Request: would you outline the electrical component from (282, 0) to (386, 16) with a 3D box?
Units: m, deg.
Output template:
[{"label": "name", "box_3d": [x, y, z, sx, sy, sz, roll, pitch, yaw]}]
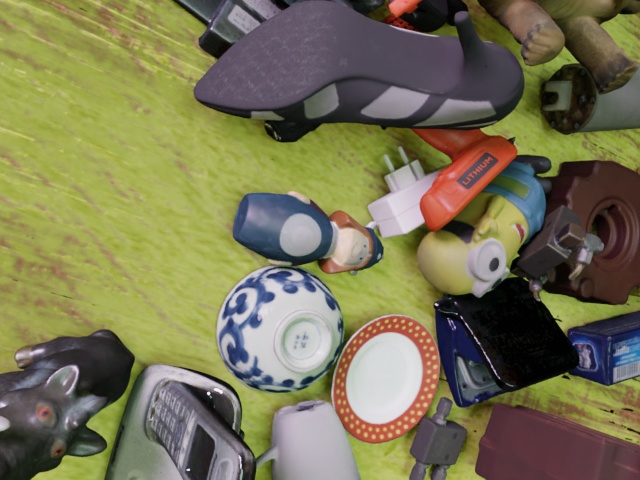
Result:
[{"label": "electrical component", "box_3d": [-0.005, -0.236, 0.440, 0.114, 0.058, 0.134, 23, 51, -39]}]

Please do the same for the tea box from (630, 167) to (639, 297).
[{"label": "tea box", "box_3d": [0.446, -0.007, 0.662, 0.068, 0.098, 0.169, 10, 90, -23]}]

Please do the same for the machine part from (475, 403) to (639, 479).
[{"label": "machine part", "box_3d": [0.279, 0.238, 0.540, 0.201, 0.201, 0.087, 25, 80, -22]}]

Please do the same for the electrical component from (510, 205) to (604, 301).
[{"label": "electrical component", "box_3d": [0.237, 0.013, 0.548, 0.045, 0.102, 0.078, 37, 52, 1]}]

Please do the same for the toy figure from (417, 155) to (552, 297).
[{"label": "toy figure", "box_3d": [0.172, -0.016, 0.550, 0.082, 0.089, 0.180, 52, 60, -21]}]

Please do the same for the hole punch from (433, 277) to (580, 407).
[{"label": "hole punch", "box_3d": [0.184, 0.107, 0.566, 0.142, 0.092, 0.116, -10, 59, -22]}]

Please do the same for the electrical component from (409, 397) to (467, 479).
[{"label": "electrical component", "box_3d": [0.126, 0.211, 0.563, 0.063, 0.021, 0.094, 19, 90, -37]}]

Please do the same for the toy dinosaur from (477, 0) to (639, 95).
[{"label": "toy dinosaur", "box_3d": [0.228, -0.238, 0.489, 0.471, 0.105, 0.199, -5, 56, -43]}]

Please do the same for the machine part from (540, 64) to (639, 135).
[{"label": "machine part", "box_3d": [0.349, -0.165, 0.625, 0.243, 0.079, 0.079, -8, 95, -24]}]

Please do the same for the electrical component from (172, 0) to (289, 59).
[{"label": "electrical component", "box_3d": [-0.069, -0.192, 0.460, 0.119, 0.048, 0.075, 36, 77, -22]}]

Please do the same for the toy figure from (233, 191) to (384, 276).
[{"label": "toy figure", "box_3d": [-0.002, -0.001, 0.492, 0.154, 0.058, 0.064, 15, 124, -25]}]

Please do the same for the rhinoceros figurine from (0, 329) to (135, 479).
[{"label": "rhinoceros figurine", "box_3d": [-0.184, 0.117, 0.349, 0.112, 0.190, 0.073, -10, 97, 4]}]

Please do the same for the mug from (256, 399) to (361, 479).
[{"label": "mug", "box_3d": [-0.018, 0.204, 0.483, 0.109, 0.081, 0.107, -7, 83, -19]}]

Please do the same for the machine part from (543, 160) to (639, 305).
[{"label": "machine part", "box_3d": [0.324, -0.008, 0.632, 0.179, 0.056, 0.179, -1, 91, -25]}]

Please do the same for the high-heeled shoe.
[{"label": "high-heeled shoe", "box_3d": [0.034, -0.121, 0.441, 0.145, 0.249, 0.086, 33, 56, -63]}]

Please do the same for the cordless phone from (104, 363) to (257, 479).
[{"label": "cordless phone", "box_3d": [-0.093, 0.179, 0.388, 0.088, 0.184, 0.146, 18, 84, -27]}]

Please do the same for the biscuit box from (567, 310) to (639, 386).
[{"label": "biscuit box", "box_3d": [0.400, 0.124, 0.664, 0.203, 0.063, 0.059, -7, 95, -23]}]
